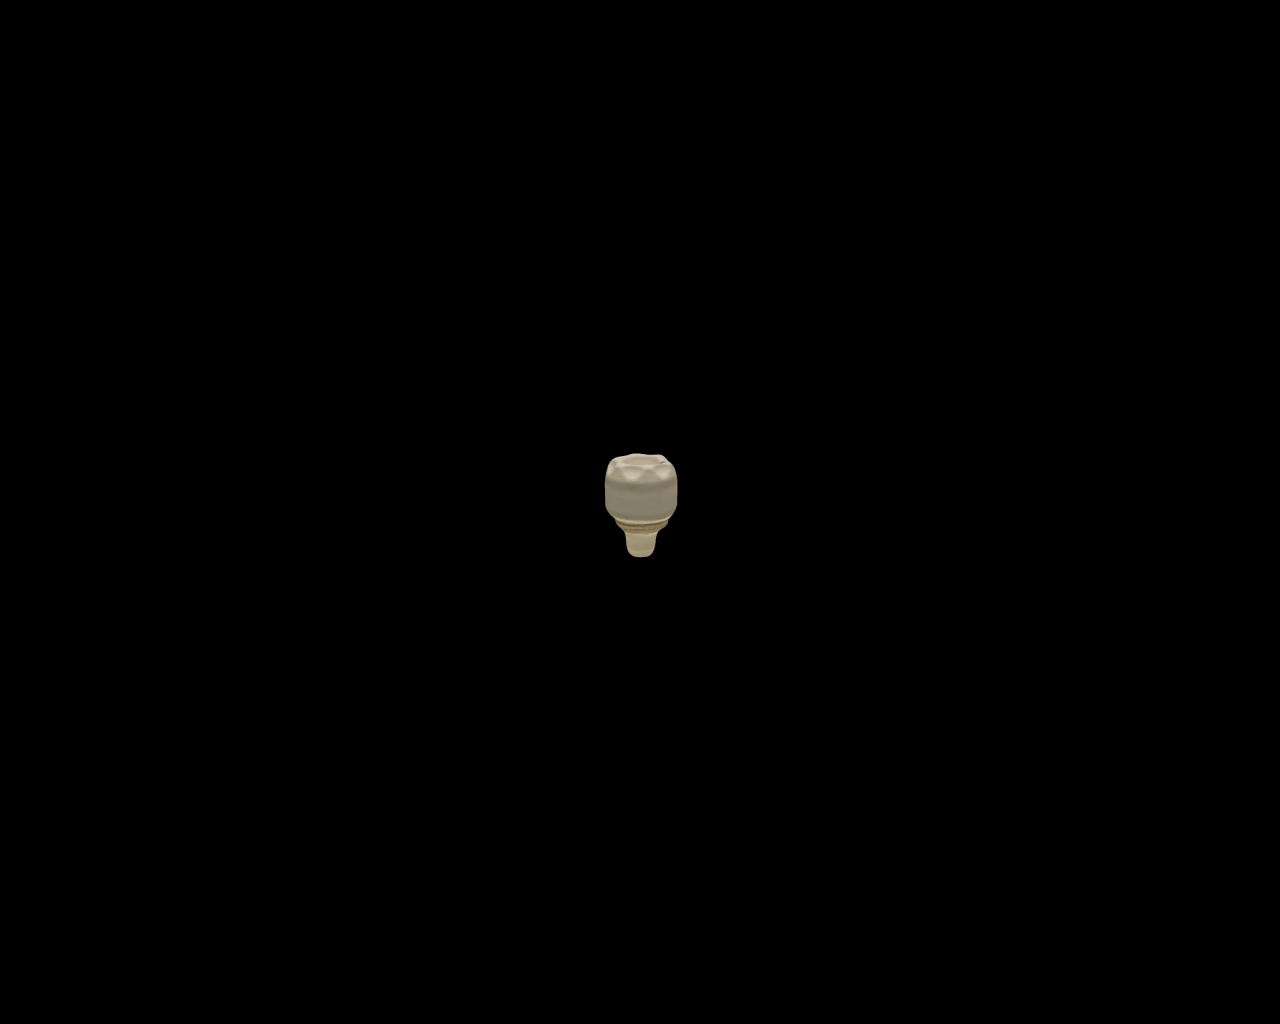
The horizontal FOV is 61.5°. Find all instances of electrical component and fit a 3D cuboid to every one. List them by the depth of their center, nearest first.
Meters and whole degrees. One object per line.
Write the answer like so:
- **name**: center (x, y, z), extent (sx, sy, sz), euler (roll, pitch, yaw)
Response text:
- **electrical component**: center (0.001, -0.003, 0.650), extent (0.043, 0.062, 0.043), euler (0, 16, 0)
